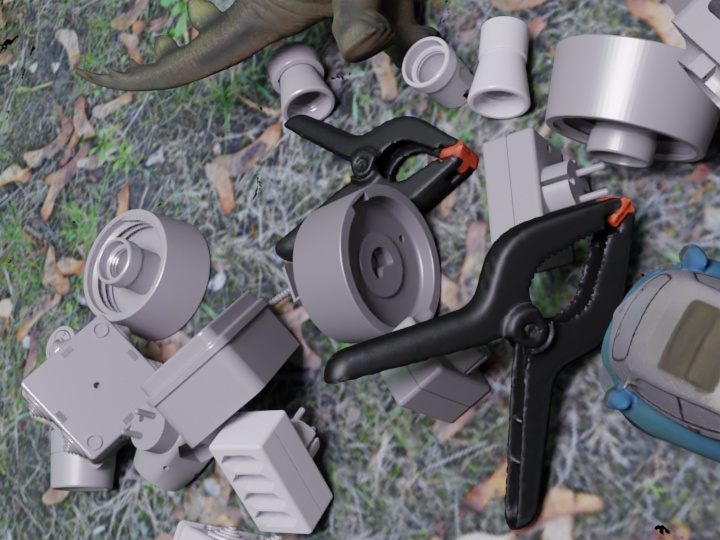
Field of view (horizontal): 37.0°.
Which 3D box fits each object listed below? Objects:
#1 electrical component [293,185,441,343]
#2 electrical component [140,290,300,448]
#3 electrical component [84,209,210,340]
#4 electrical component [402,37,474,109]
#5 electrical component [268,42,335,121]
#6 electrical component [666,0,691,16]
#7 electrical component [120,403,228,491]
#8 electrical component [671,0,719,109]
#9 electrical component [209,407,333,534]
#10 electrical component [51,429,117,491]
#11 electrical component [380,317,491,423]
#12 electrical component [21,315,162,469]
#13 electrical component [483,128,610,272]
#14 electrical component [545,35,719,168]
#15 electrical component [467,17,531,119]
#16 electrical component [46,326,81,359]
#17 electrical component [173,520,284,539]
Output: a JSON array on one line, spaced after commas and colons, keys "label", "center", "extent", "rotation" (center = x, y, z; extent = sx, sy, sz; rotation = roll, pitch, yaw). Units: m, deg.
[{"label": "electrical component", "center": [0.000, 0.000, 0.747], "extent": [0.060, 0.108, 0.108], "rotation": [-14, 66, 39]}, {"label": "electrical component", "center": [-0.100, 0.069, 0.783], "extent": [0.078, 0.113, 0.057], "rotation": [-41, 93, 18]}, {"label": "electrical component", "center": [-0.188, 0.000, 0.912], "extent": [0.108, 0.060, 0.108], "rotation": [-13, 66, 32]}, {"label": "electrical component", "center": [0.059, -0.144, 0.791], "extent": [0.040, 0.046, 0.040], "rotation": [-13, 66, 32]}, {"label": "electrical component", "center": [-0.048, -0.152, 0.876], "extent": [0.045, 0.045, 0.055], "rotation": [-34, 56, 22]}, {"label": "electrical component", "center": [0.227, -0.166, 0.633], "extent": [0.078, 0.113, 0.057], "rotation": [38, 94, 39]}, {"label": "electrical component", "center": [-0.149, 0.124, 0.826], "extent": [0.043, 0.079, 0.077], "rotation": [40, 98, 41]}, {"label": "electrical component", "center": [0.236, -0.072, 0.543], "extent": [0.060, 0.186, 0.105], "rotation": [-44, 53, 15]}, {"label": "electrical component", "center": [-0.053, 0.130, 0.763], "extent": [0.047, 0.083, 0.075], "rotation": [-7, 31, 35]}, {"label": "electrical component", "center": [-0.229, 0.158, 0.891], "extent": [0.055, 0.055, 0.047], "rotation": [-11, 71, 33]}, {"label": "electrical component", "center": [0.060, 0.055, 0.706], "extent": [0.077, 0.066, 0.047], "rotation": [-43, 53, 16]}, {"label": "electrical component", "center": [-0.208, 0.095, 0.856], "extent": [0.099, 0.048, 0.100], "rotation": [45, 71, 4]}, {"label": "electrical component", "center": [0.127, -0.050, 0.706], "extent": [0.076, 0.047, 0.083], "rotation": [-16, 64, 31]}, {"label": "electrical component", "center": [0.166, -0.097, 0.659], "extent": [0.108, 0.108, 0.060], "rotation": [14, 88, 39]}, {"label": "electrical component", "center": [0.101, -0.146, 0.766], "extent": [0.044, 0.044, 0.065], "rotation": [-8, 64, 35]}, {"label": "electrical component", "center": [-0.234, 0.072, 0.919], "extent": [0.044, 0.065, 0.044], "rotation": [-15, 63, 31]}, {"label": "electrical component", "center": [-0.089, 0.226, 0.734], "extent": [0.048, 0.100, 0.099], "rotation": [7, 78, 51]}]
